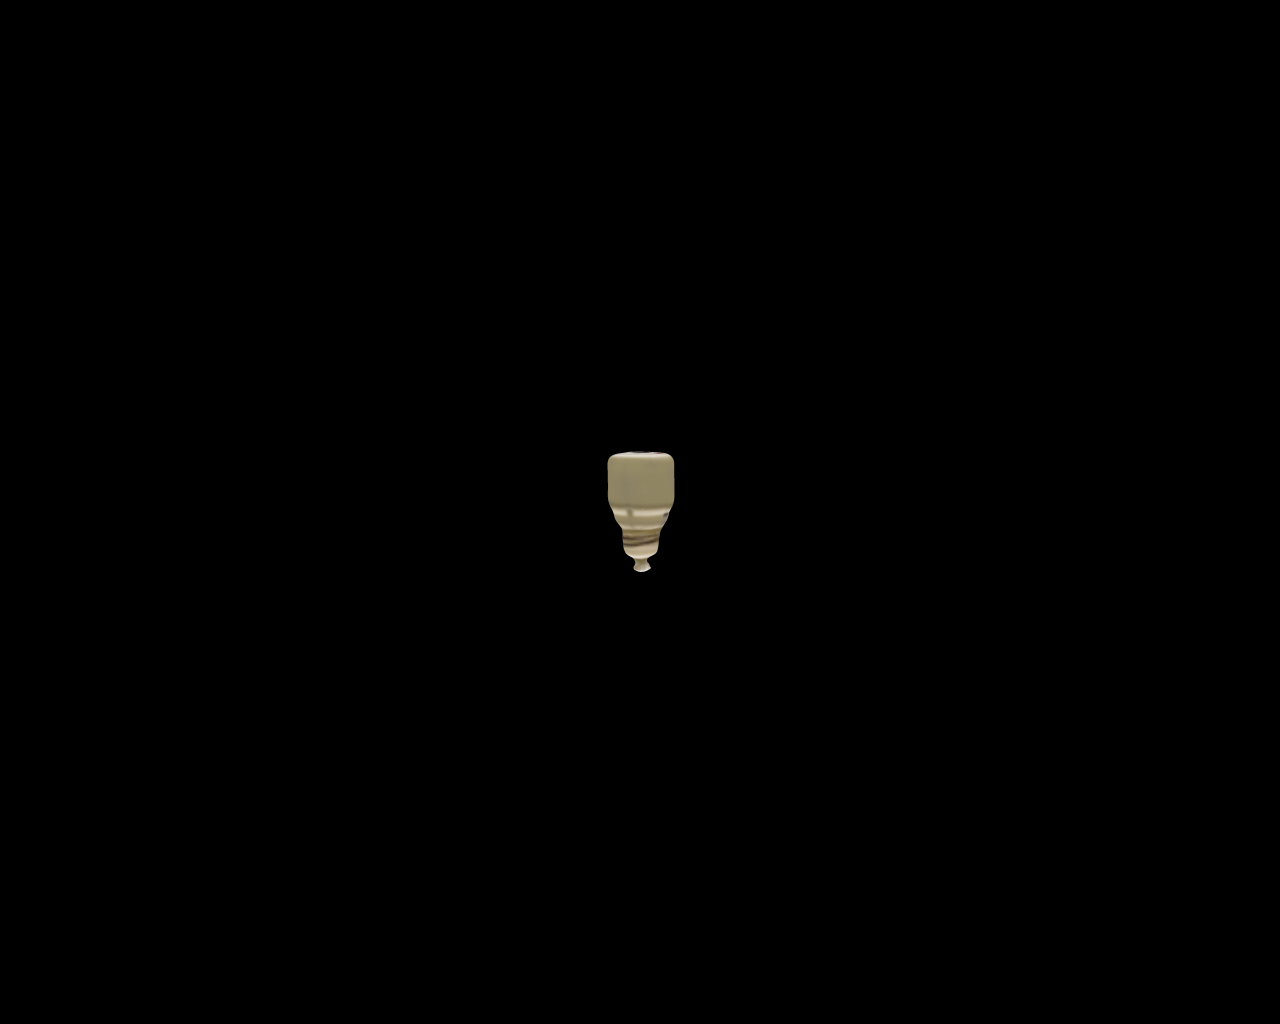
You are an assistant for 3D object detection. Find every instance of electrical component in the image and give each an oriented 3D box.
[{"bbox_3d":[0.001,-0.003,0.650,0.040,0.078,0.040,0,7,0],"label":"electrical component"}]
